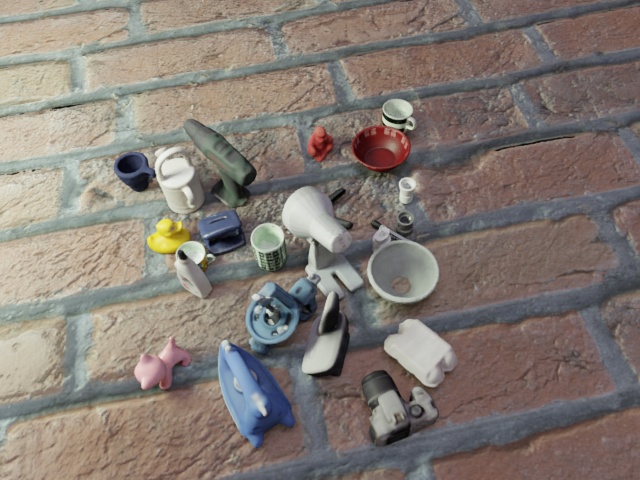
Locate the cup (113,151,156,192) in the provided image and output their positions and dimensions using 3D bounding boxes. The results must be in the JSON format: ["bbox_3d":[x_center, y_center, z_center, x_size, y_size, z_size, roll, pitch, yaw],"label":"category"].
[{"bbox_3d":[-0.484,-0.173,1.542,0.117,0.095,0.092,16,59,13],"label":"cup"}]

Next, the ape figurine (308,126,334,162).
[{"bbox_3d":[0.000,-0.276,1.587,0.078,0.092,0.076,-15,57,-7],"label":"ape figurine"}]

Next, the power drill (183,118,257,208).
[{"bbox_3d":[-0.251,-0.187,1.471,0.229,0.208,0.076,35,65,23],"label":"power drill"}]

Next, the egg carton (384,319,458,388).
[{"bbox_3d":[0.219,0.244,1.243,0.150,0.069,0.107,38,66,24],"label":"egg carton"}]

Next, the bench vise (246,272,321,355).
[{"bbox_3d":[-0.089,0.129,1.245,0.121,0.220,0.208,20,60,16],"label":"bench vise"}]

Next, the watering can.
[{"bbox_3d":[-0.371,-0.167,1.472,0.172,0.194,0.101,29,62,20],"label":"watering can"}]

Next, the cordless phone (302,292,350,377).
[{"bbox_3d":[0.011,0.200,1.213,0.094,0.185,0.147,7,57,8],"label":"cordless phone"}]

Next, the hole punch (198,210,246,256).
[{"bbox_3d":[-0.251,-0.030,1.437,0.109,0.091,0.101,-20,58,-10],"label":"hole punch"}]

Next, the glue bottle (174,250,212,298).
[{"bbox_3d":[-0.303,0.071,1.323,0.078,0.173,0.037,24,61,18],"label":"glue bottle"}]

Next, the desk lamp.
[{"bbox_3d":[0.012,0.005,1.326,0.118,0.214,0.202,-31,60,-16],"label":"desk lamp"}]

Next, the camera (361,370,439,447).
[{"bbox_3d":[0.152,0.329,1.170,0.143,0.101,0.136,-20,57,-10],"label":"camera"}]

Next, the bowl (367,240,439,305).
[{"bbox_3d":[0.193,0.088,1.345,0.167,0.075,0.167,-1,56,2],"label":"bowl"}]

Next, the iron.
[{"bbox_3d":[-0.158,0.288,1.189,0.119,0.141,0.257,-29,60,-16],"label":"iron"}]

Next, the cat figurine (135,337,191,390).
[{"bbox_3d":[-0.346,0.266,1.229,0.067,0.118,0.128,25,61,18],"label":"cat figurine"}]

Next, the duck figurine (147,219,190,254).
[{"bbox_3d":[-0.386,-0.017,1.438,0.104,0.086,0.077,-16,57,-7],"label":"duck figurine"}]
